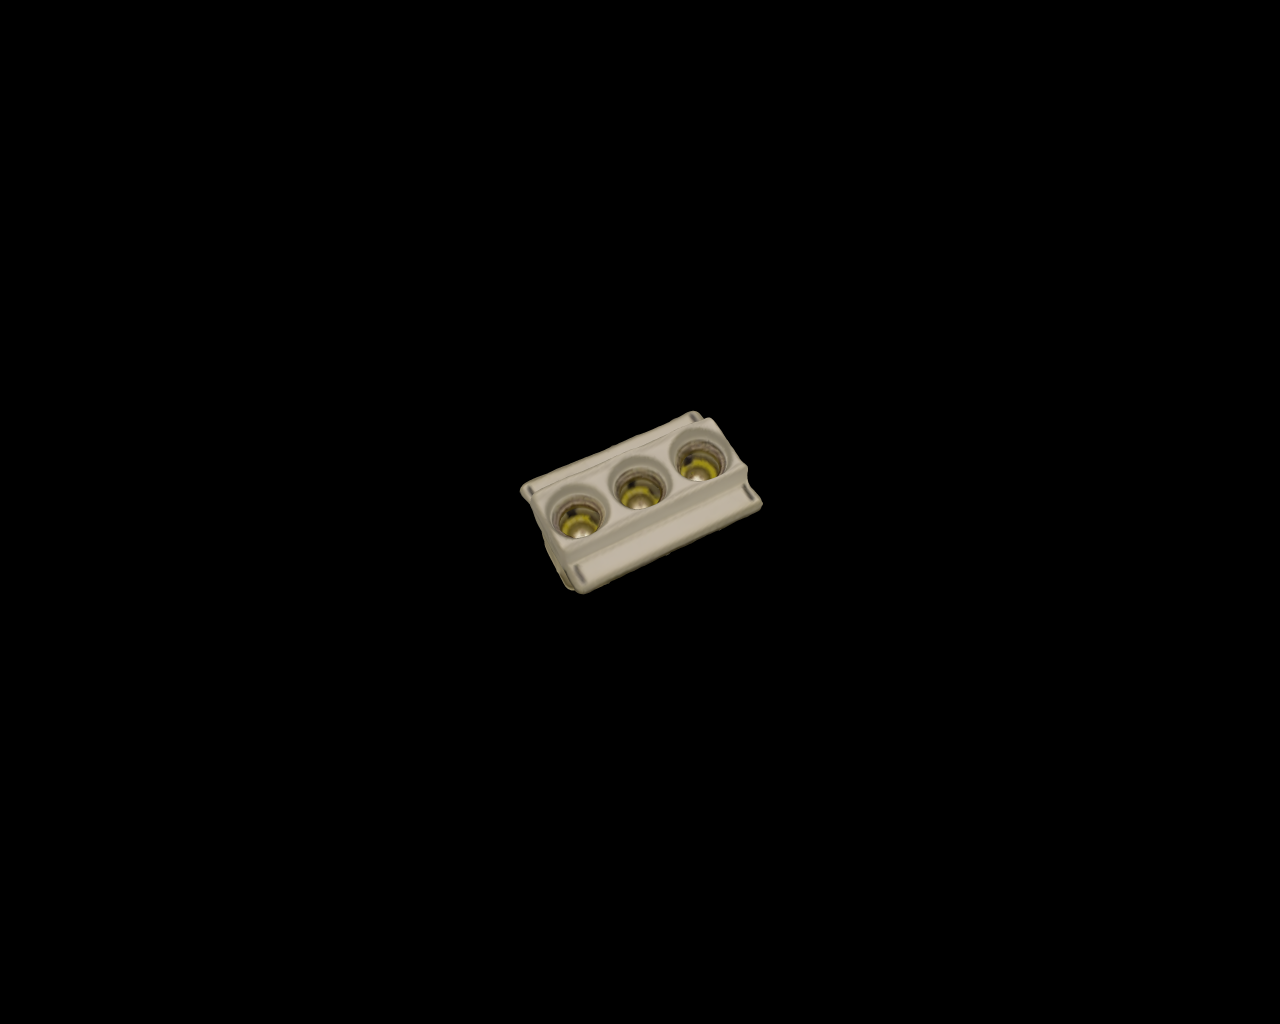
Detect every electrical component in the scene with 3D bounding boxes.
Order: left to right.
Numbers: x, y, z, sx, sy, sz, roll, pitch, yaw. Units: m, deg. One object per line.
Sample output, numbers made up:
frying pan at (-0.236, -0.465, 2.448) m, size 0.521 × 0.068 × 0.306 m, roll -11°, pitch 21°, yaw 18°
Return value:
electrical component at (0.001, -0.003, 0.650) m, size 0.121 × 0.079 × 0.063 m, roll -25°, pitch -27°, yaw -14°
